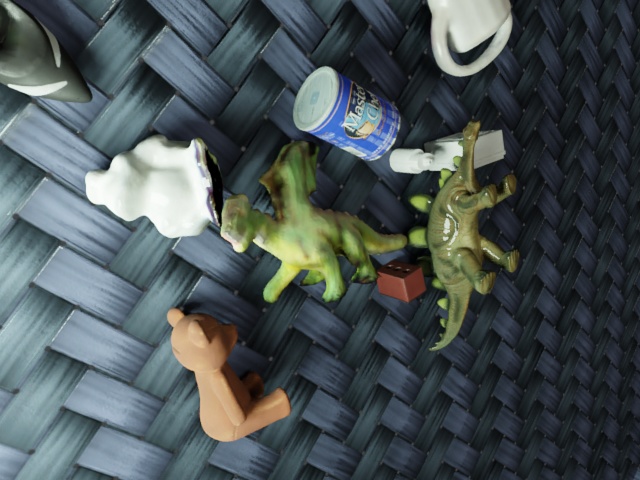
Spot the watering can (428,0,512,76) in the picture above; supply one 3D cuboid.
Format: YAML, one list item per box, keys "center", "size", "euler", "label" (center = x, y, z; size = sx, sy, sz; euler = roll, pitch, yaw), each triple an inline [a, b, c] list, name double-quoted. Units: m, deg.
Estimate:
- center: [0.304, -0.464, 0.961]
  size: [0.352, 0.104, 0.221]
  euler: [-49, 121, -19]
  label: "watering can"

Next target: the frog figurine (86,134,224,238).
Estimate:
- center: [-0.212, -0.066, 0.674]
  size: [0.159, 0.125, 0.135]
  euler: [-10, 117, 3]
  label: "frog figurine"

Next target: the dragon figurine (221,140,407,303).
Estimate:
- center: [0.002, -0.041, 0.822]
  size: [0.415, 0.122, 0.241]
  euler: [-24, 105, -47]
  label: "dragon figurine"
